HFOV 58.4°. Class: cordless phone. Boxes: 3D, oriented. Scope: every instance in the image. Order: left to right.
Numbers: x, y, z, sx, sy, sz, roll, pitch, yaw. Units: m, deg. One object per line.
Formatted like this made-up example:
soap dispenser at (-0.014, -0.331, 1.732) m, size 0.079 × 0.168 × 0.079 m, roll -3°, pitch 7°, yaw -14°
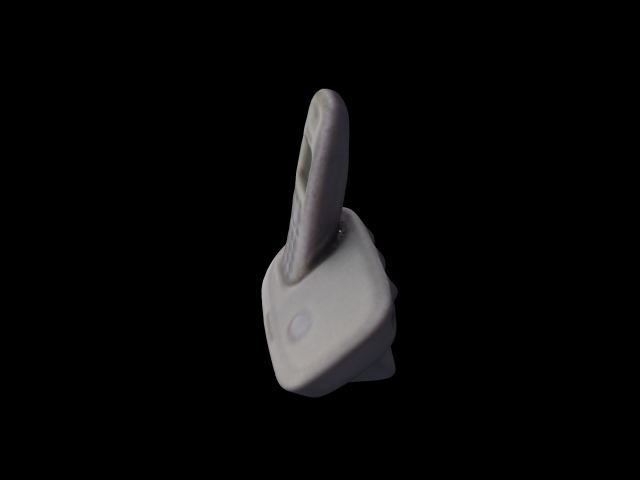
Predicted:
cordless phone at (0.004, 0.001, 0.400) m, size 0.094 × 0.185 × 0.147 m, roll -8°, pitch 35°, yaw -11°
